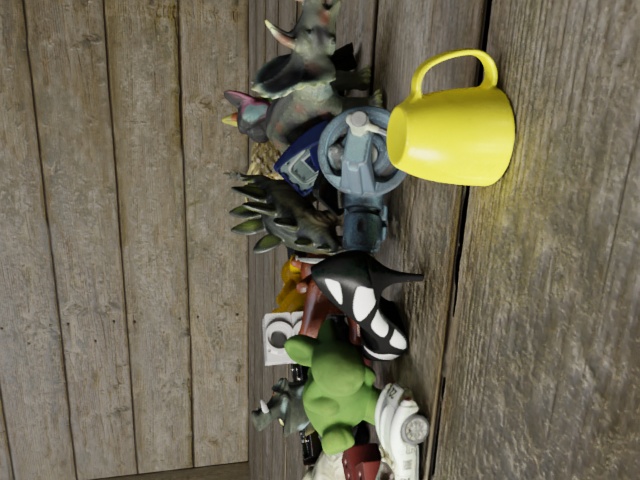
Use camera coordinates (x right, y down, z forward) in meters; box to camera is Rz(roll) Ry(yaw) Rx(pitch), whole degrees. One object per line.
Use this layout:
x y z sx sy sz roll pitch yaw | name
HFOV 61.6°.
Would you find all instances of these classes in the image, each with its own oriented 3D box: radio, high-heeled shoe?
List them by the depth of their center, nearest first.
0.042 0.101 0.702 0.248 0.145 0.086 105 160 -48 | high-heeled shoe
-0.009 0.342 1.120 0.131 0.073 0.230 109 156 -57 | radio

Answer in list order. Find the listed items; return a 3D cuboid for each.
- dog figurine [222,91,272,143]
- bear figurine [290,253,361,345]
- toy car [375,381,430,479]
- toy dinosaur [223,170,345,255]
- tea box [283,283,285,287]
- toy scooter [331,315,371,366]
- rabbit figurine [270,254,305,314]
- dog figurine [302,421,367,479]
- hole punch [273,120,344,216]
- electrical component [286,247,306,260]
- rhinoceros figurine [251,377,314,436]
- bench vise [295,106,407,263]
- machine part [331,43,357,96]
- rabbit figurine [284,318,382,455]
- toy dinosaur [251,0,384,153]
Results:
-0.079 -0.268 1.037 0.108 0.219 0.191 116 149 -58 | dog figurine
0.011 0.087 0.891 0.196 0.120 0.131 -156 69 -77 | bear figurine
0.098 0.279 0.676 0.073 0.056 0.201 -154 62 -76 | toy car
-0.057 -0.057 0.948 0.472 0.198 0.105 -139 51 -61 | toy dinosaur
-0.047 0.174 1.283 0.098 0.068 0.170 103 161 -51 | tea box
0.039 0.191 0.895 0.184 0.075 0.135 -107 22 -45 | toy scooter
-0.048 0.099 1.165 0.173 0.122 0.162 -106 23 -50 | rabbit figurine
0.029 0.385 0.955 0.172 0.121 0.190 175 108 -74 | dog figurine
0.005 -0.112 0.800 0.115 0.092 0.142 -62 -31 -7 | hole punch
-0.044 0.006 1.277 0.115 0.058 0.134 -109 21 -48 | electrical component
-0.033 0.293 0.984 0.112 0.190 0.073 54 154 19 | rhinoceros figurine
0.050 -0.077 0.661 0.240 0.129 0.223 62 -136 -77 | bench vise
0.025 -0.273 0.919 0.039 0.084 0.138 51 163 19 | machine part
0.028 0.182 0.730 0.159 0.121 0.170 57 162 32 | rabbit figurine
-0.023 -0.198 0.856 0.404 0.192 0.131 119 150 -64 | toy dinosaur
